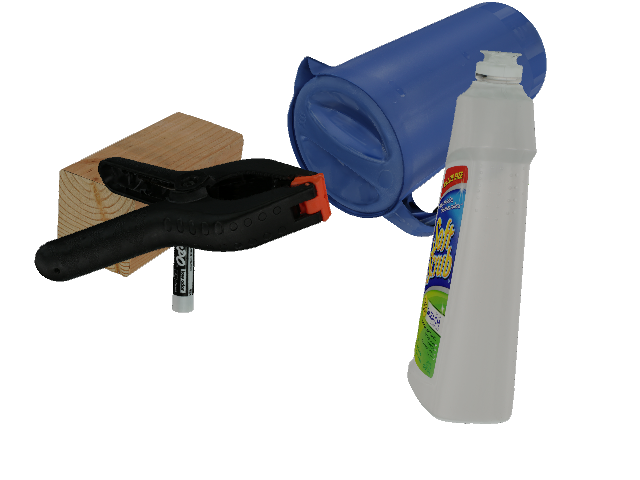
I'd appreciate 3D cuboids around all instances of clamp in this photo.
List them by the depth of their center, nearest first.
[{"bbox_3d":[-0.083,-0.014,0.633,0.172,0.039,0.120,-1,39,24],"label":"clamp"}]

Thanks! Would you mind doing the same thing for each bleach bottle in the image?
[{"bbox_3d":[0.110,-0.005,0.746,0.068,0.251,0.102,3,13,-7],"label":"bleach bottle"}]

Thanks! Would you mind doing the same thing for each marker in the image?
[{"bbox_3d":[-0.119,0.003,0.931,0.020,0.121,0.020,3,15,-1],"label":"marker"}]

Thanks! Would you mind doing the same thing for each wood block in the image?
[{"bbox_3d":[-0.173,-0.054,1.114,0.090,0.091,0.205,21,30,19],"label":"wood block"}]

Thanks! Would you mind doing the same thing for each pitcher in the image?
[{"bbox_3d":[0.103,-0.120,0.966,0.145,0.149,0.242,23,43,38],"label":"pitcher"}]
